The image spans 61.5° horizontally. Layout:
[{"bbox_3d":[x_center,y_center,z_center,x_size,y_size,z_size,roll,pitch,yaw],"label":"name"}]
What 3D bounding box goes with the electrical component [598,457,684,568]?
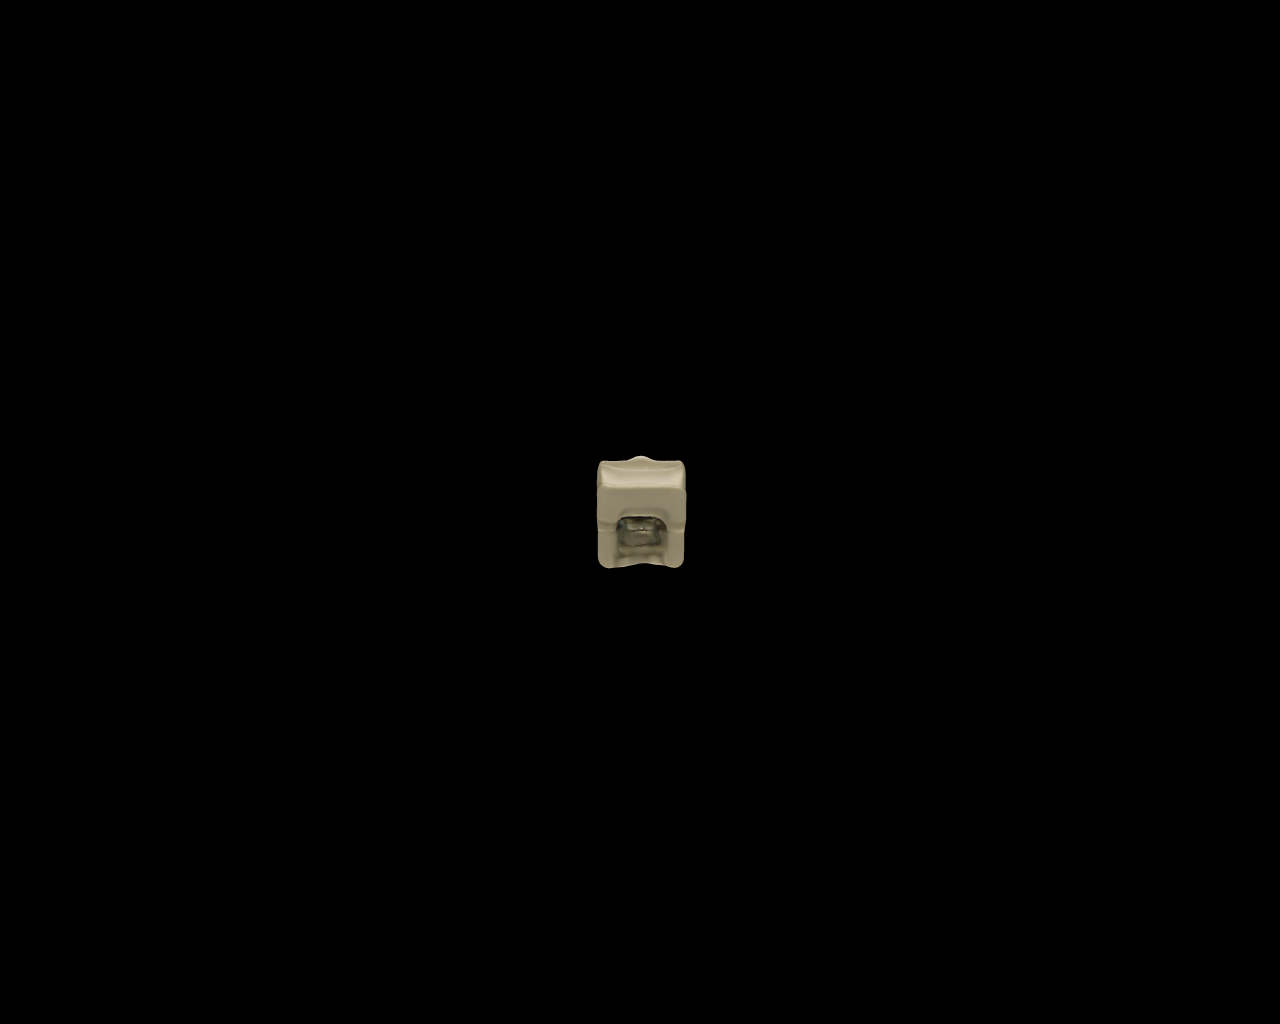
[{"bbox_3d":[0.001,-0.003,0.650,0.050,0.055,0.089,0,9,0],"label":"electrical component"}]
